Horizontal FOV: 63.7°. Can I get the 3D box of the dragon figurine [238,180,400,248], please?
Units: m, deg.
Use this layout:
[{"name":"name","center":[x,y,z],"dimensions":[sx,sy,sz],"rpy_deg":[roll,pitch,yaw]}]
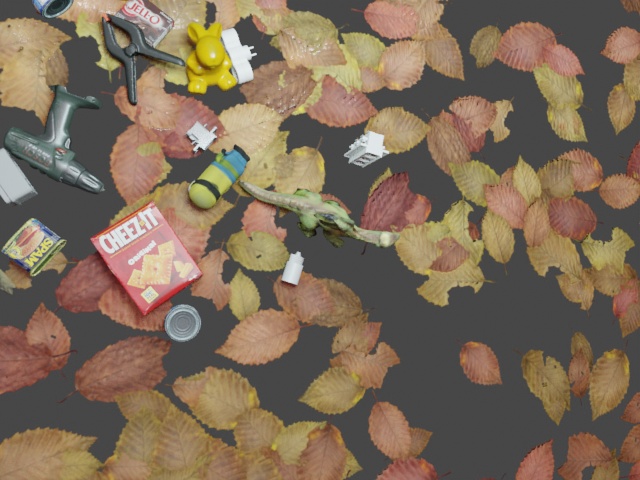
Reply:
[{"name":"dragon figurine","center":[0.004,-0.063,1.254],"dimensions":[0.409,0.243,0.122],"rpy_deg":[20,87,-17]}]
